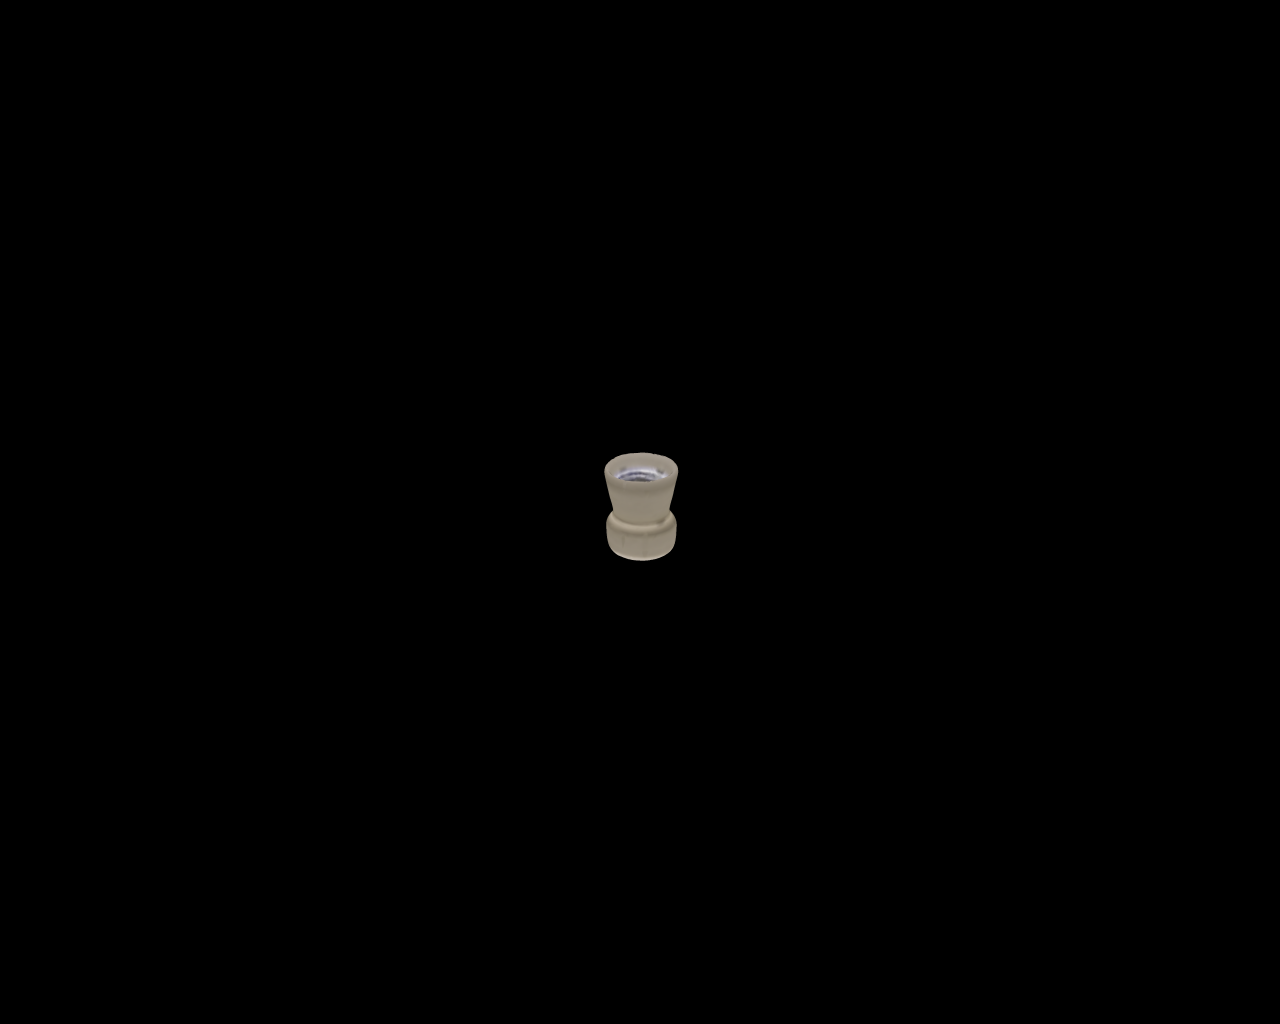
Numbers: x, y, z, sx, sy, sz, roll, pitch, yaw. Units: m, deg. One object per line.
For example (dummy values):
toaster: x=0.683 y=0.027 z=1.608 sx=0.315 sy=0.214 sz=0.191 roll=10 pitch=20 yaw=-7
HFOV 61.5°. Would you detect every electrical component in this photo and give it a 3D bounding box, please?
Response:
electrical component: x=0.001 y=-0.003 z=0.650 sx=0.045 sy=0.055 sz=0.045 roll=0 pitch=26 yaw=0
